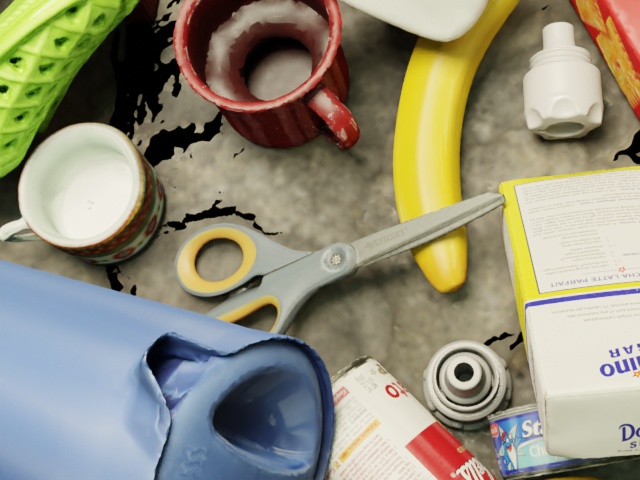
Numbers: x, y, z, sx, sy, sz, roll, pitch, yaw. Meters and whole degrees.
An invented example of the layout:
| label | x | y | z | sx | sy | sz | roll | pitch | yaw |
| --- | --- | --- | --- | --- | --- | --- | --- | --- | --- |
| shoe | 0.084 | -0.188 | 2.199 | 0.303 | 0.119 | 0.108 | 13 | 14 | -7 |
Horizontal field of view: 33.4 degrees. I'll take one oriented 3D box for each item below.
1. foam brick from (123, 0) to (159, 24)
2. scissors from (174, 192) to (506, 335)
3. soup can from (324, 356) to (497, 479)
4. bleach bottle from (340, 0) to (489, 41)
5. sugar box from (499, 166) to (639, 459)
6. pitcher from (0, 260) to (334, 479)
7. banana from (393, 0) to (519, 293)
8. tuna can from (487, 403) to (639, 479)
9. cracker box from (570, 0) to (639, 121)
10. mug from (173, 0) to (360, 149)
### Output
| label | x | y | z | sx | sy | sz | roll | pitch | yaw |
| --- | --- | --- | --- | --- | --- | --- | --- | --- | --- |
| foam brick | -0.127 | -0.183 | 0.666 | 0.053 | 0.051 | 0.078 | 8 | 77 | 12 |
| scissors | -0.004 | 0.001 | 0.595 | 0.202 | 0.016 | 0.096 | -37 | 65 | 12 |
| soup can | 0.038 | 0.118 | 0.550 | 0.068 | 0.068 | 0.102 | -45 | 72 | -3 |
| bleach bottle | 0.072 | -0.231 | 0.609 | 0.102 | 0.068 | 0.250 | 23 | 57 | -3 |
| sugar box | 0.142 | 0.028 | 0.513 | 0.093 | 0.048 | 0.176 | -6 | 35 | 7 |
| pitcher | -0.121 | 0.090 | 0.539 | 0.243 | 0.144 | 0.149 | 15 | 96 | 34 |
| banana | 0.074 | -0.071 | 0.599 | 0.070 | 0.037 | 0.198 | 13 | 86 | 45 |
| tuna can | 0.129 | 0.097 | 0.530 | 0.086 | 0.086 | 0.034 | -11 | 76 | 7 |
| cracker box | 0.226 | -0.155 | 0.585 | 0.164 | 0.072 | 0.214 | -24 | 72 | 3 |
| mug | -0.020 | -0.095 | 0.608 | 0.117 | 0.081 | 0.093 | 43 | 86 | 17 |
